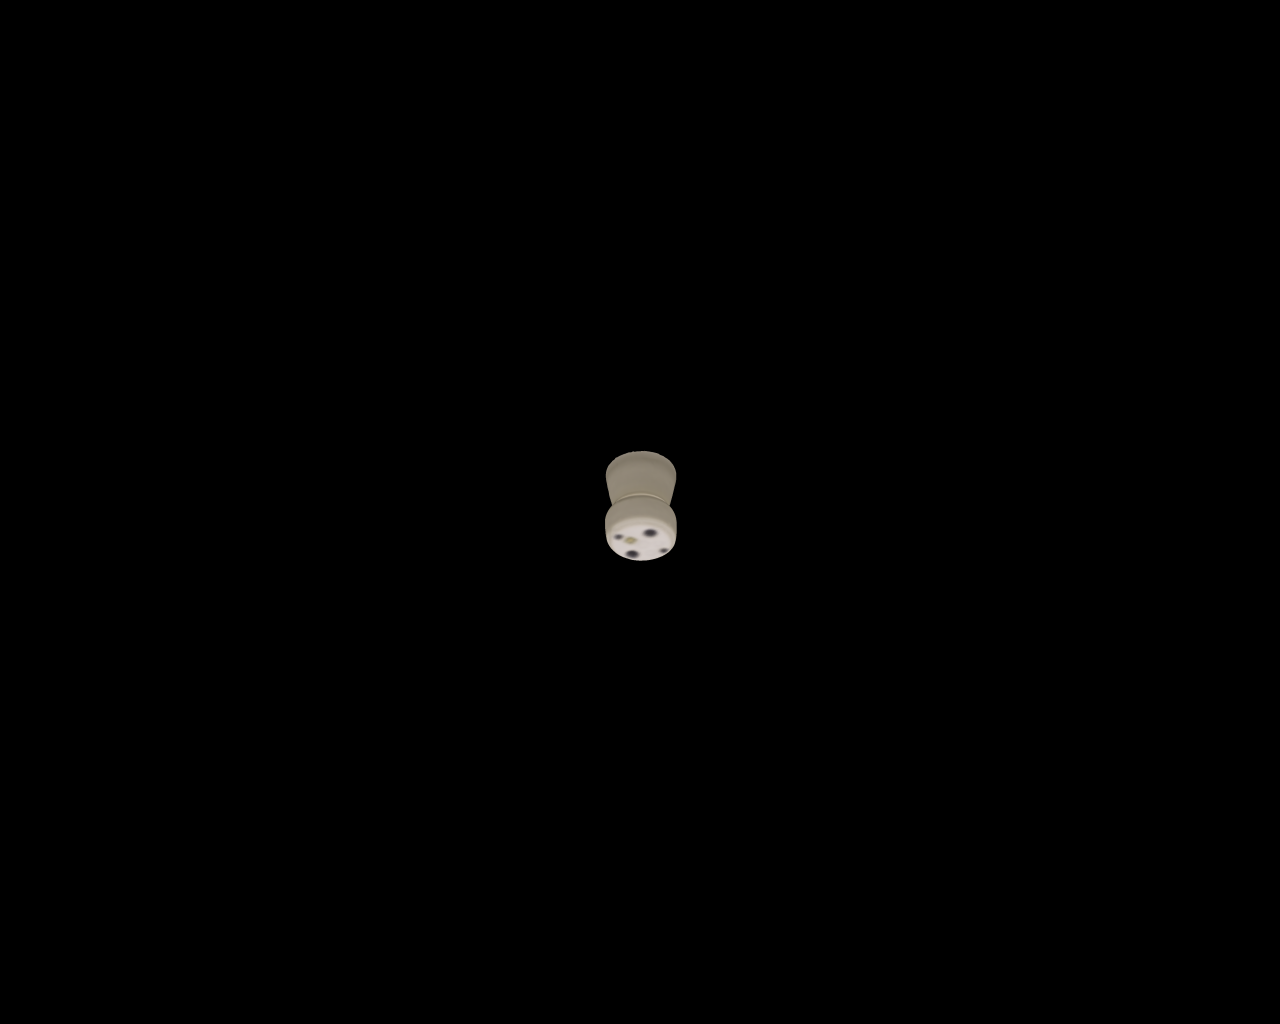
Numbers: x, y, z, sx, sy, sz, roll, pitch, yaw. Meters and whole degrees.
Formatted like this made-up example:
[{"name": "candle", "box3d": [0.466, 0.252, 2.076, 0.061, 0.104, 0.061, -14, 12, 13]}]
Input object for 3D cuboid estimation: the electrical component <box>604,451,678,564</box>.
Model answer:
[{"name": "electrical component", "box3d": [0.001, -0.003, 0.650, 0.045, 0.055, 0.044, 0, -38, 0]}]
